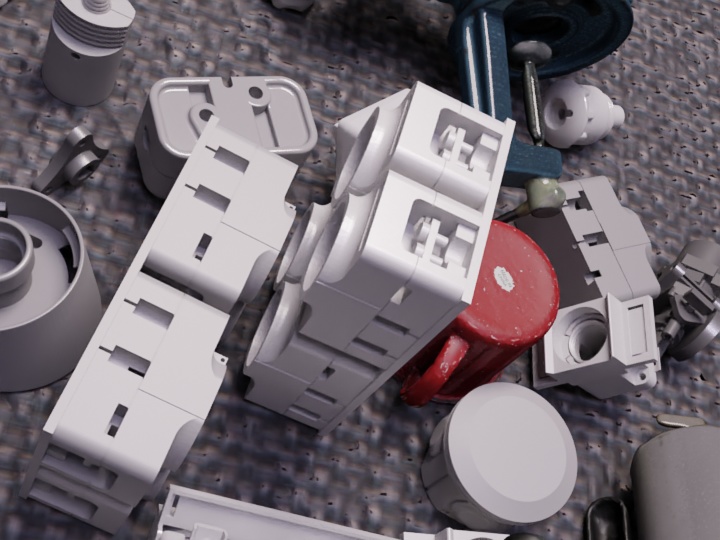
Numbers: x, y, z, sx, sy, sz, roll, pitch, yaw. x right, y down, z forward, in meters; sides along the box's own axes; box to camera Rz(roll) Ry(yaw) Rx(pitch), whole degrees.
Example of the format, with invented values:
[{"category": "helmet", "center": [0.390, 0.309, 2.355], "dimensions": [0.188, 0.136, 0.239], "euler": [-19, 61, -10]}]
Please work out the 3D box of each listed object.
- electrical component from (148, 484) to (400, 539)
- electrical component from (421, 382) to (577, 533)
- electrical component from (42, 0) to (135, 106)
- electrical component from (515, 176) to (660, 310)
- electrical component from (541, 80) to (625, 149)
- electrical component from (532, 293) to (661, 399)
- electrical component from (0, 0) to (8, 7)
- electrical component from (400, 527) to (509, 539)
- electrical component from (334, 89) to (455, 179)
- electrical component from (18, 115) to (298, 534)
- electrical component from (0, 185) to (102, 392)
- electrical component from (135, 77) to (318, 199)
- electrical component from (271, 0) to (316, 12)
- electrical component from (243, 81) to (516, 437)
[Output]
[{"category": "electrical component", "center": [-0.044, 0.159, 0.518], "dimensions": [0.121, 0.063, 0.078], "euler": [17, 99, -14]}, {"category": "electrical component", "center": [0.078, 0.109, 0.613], "dimensions": [0.080, 0.051, 0.080], "euler": [10, 60, -19]}, {"category": "electrical component", "center": [-0.157, -0.135, 0.621], "dimensions": [0.043, 0.081, 0.043], "euler": [10, 60, -19]}, {"category": "electrical component", "center": [0.152, -0.011, 0.709], "dimensions": [0.056, 0.050, 0.089], "euler": [-11, 69, -28]}, {"category": "electrical component", "center": [0.162, -0.111, 0.771], "dimensions": [0.062, 0.048, 0.048], "euler": [-3, 65, -35]}, {"category": "electrical component", "center": [0.149, 0.049, 0.662], "dimensions": [0.064, 0.081, 0.042], "euler": [30, 52, -42]}, {"category": "electrical component", "center": [-0.226, -0.230, 0.624], "dimensions": [0.109, 0.108, 0.056], "euler": [44, 53, 3]}, {"category": "electrical component", "center": [0.054, 0.200, 0.546], "dimensions": [0.079, 0.063, 0.121], "euler": [10, 61, -19]}, {"category": "electrical component", "center": [0.021, -0.053, 0.657], "dimensions": [0.062, 0.096, 0.061], "euler": [-30, 51, -33]}, {"category": "electrical component", "center": [-0.096, 0.030, 0.545], "dimensions": [0.060, 0.105, 0.186], "euler": [27, 57, -9]}, {"category": "electrical component", "center": [-0.186, 0.007, 0.558], "dimensions": [0.099, 0.064, 0.099], "euler": [5, 55, -7]}, {"category": "electrical component", "center": [-0.081, -0.075, 0.635], "dimensions": [0.095, 0.059, 0.053], "euler": [-6, 66, -26]}, {"category": "electrical component", "center": [-0.040, -0.207, 0.721], "dimensions": [0.043, 0.062, 0.043], "euler": [10, 60, -18]}, {"category": "electrical component", "center": [0.000, 0.000, 0.554], "dimensions": [0.060, 0.186, 0.105], "euler": [24, 57, -10]}]
